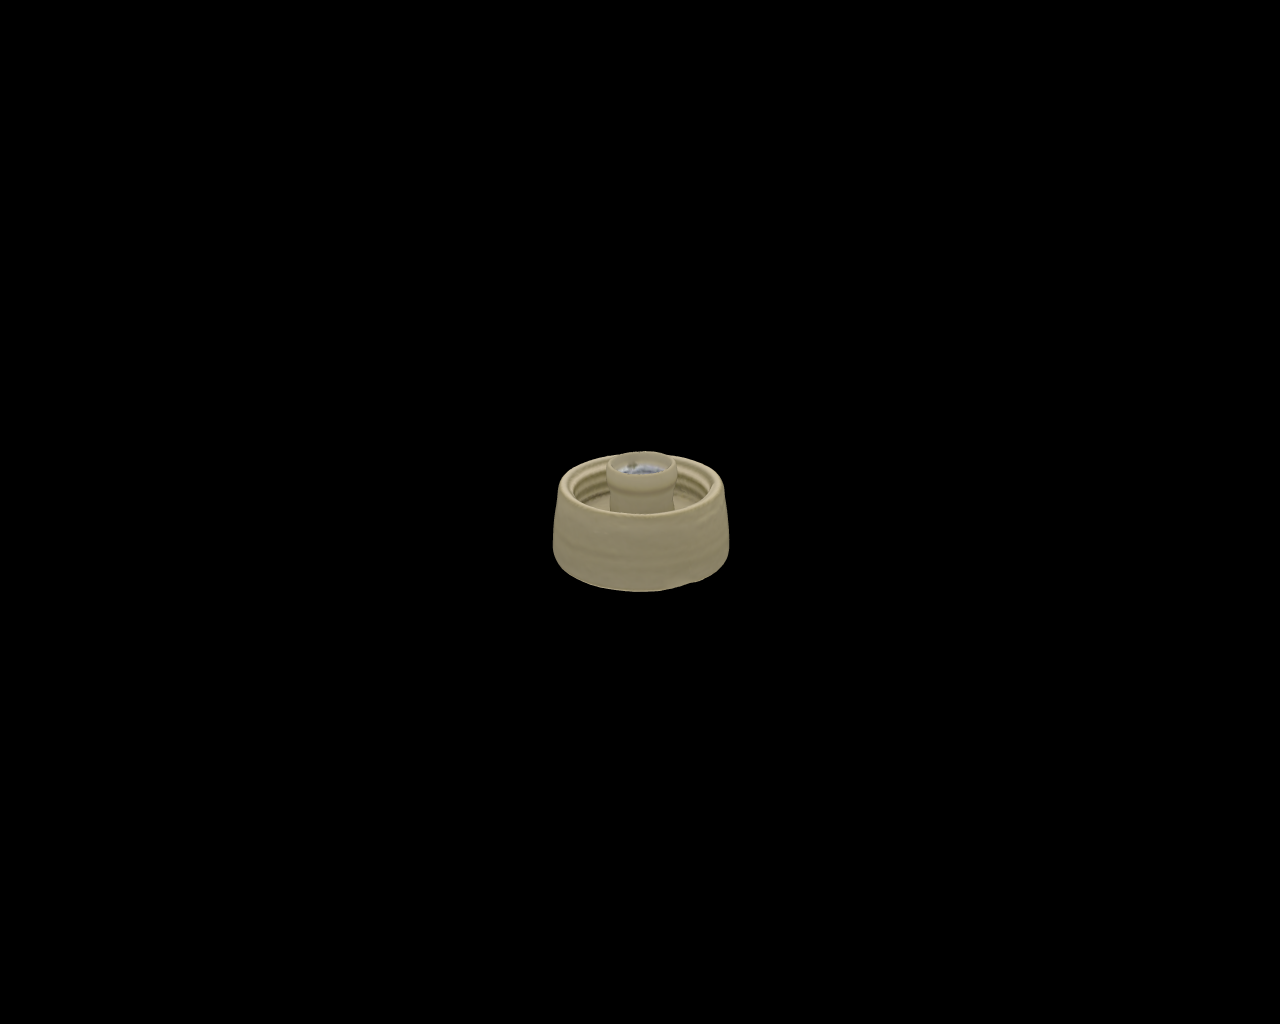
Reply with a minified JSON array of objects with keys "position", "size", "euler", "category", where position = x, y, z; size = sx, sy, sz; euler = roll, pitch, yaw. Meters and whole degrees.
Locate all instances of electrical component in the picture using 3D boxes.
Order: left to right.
[{"position":[0.001,-0.003,0.650],"size":[0.108,0.060,0.108],"euler":[0,24,0],"category":"electrical component"}]
